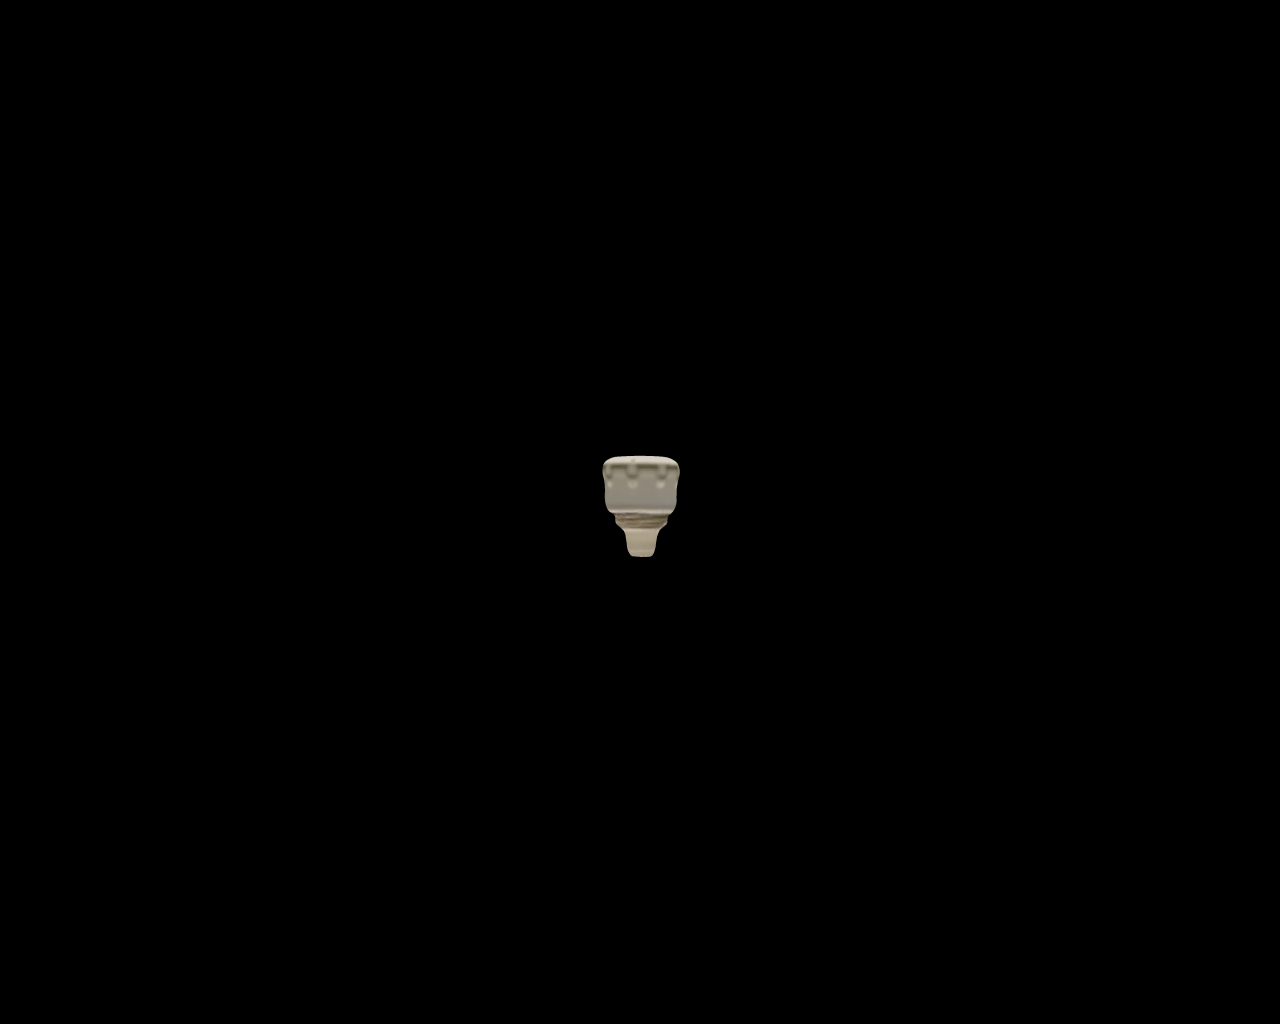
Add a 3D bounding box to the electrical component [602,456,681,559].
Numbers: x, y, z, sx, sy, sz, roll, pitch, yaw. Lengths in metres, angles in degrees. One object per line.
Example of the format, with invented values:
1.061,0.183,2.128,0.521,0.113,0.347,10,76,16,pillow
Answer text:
0.001,-0.003,0.650,0.048,0.062,0.048,0,0,0,electrical component
